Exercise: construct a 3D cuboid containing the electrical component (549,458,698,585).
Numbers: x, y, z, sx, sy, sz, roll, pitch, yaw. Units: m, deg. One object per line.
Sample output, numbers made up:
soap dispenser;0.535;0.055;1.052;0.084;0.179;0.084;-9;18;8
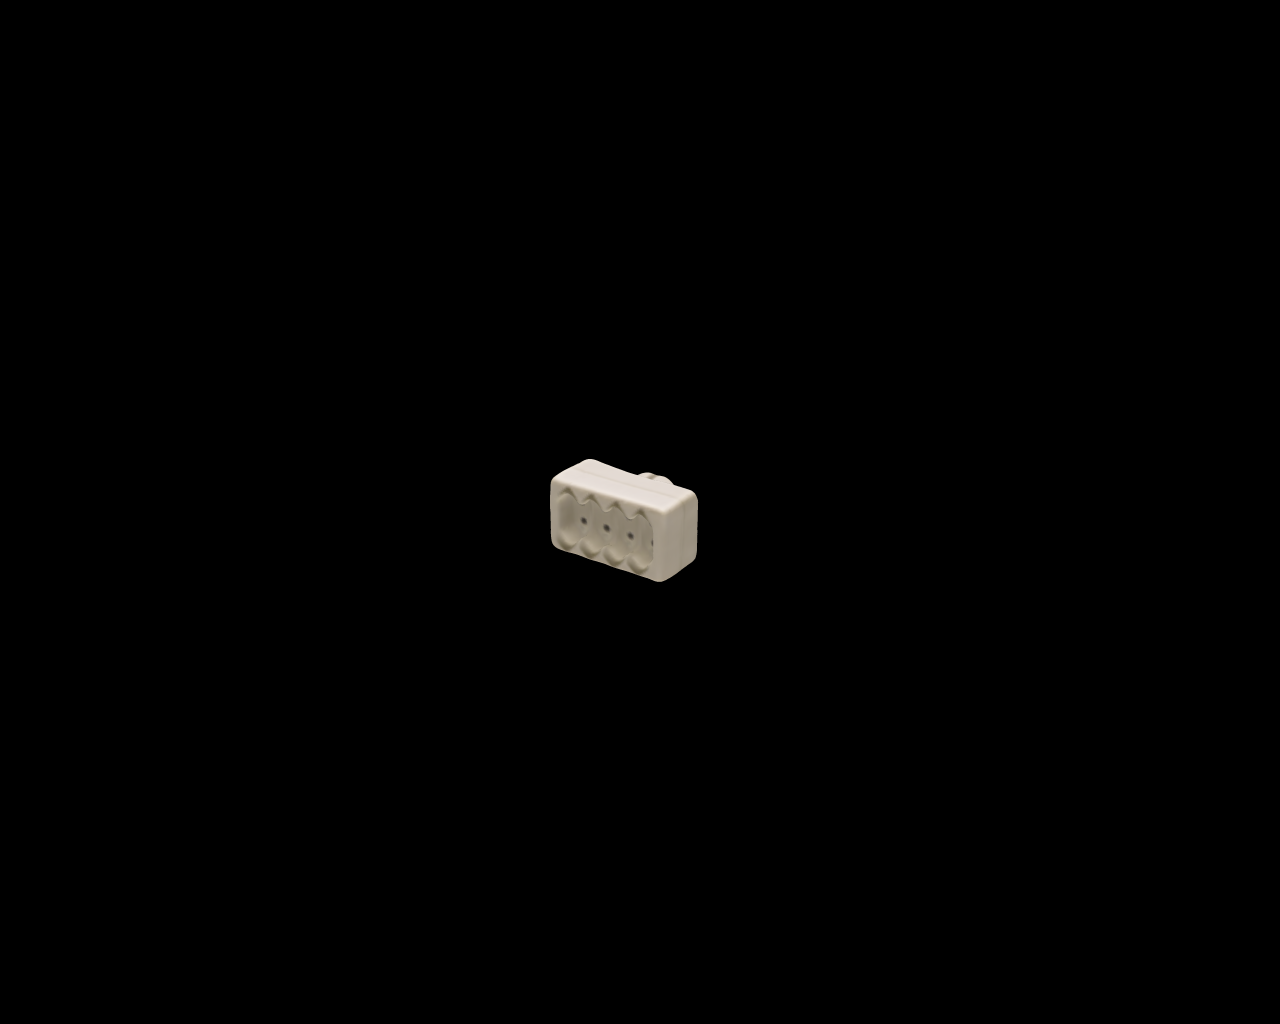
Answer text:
electrical component;0.001;-0.003;0.650;0.083;0.047;0.076;18;32;31
